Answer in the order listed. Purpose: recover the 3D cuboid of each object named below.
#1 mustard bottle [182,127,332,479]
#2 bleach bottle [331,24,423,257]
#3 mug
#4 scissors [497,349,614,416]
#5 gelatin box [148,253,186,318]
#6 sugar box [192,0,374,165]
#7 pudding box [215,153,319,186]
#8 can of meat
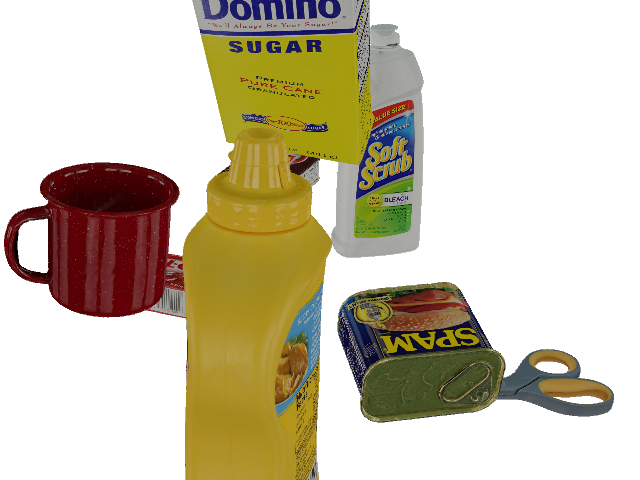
[{"bbox_3d":[-0.026,0.047,0.442,0.058,0.192,0.096,8,24,11],"label":"mustard bottle"},{"bbox_3d":[0.061,-0.108,1.165,0.102,0.251,0.068,-5,25,-8],"label":"bleach bottle"},{"bbox_3d":[-0.157,0.001,0.733,0.117,0.081,0.093,-6,27,-27],"label":"mug"},{"bbox_3d":[0.159,0.121,0.950,0.201,0.016,0.096,7,27,-4],"label":"scissors"},{"bbox_3d":[-0.140,0.036,0.952,0.089,0.030,0.073,10,21,18],"label":"gelatin box"},{"bbox_3d":[-0.019,-0.112,0.615,0.093,0.048,0.176,10,-24,10],"label":"sugar box"},{"bbox_3d":[-0.064,-0.077,1.323,0.090,0.039,0.113,13,34,23],"label":"pudding box"},{"bbox_3d":[0.068,0.077,0.760,0.102,0.057,0.084,-4,35,-12],"label":"can of meat"}]
